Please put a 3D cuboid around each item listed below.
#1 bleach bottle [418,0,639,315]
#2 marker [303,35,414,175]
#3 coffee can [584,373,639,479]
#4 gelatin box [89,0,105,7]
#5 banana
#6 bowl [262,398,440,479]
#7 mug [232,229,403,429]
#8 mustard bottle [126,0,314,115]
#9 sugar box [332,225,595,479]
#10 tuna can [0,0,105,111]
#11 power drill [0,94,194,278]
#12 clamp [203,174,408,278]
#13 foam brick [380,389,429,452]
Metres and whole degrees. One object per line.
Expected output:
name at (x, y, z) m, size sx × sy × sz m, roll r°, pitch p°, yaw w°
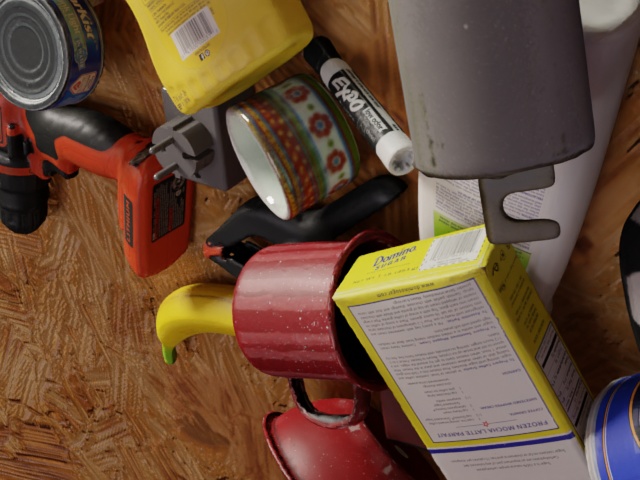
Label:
bleach bottle at (0.091, -0.025, 0.573) m, size 0.103 × 0.068 × 0.251 m, roll 29°, pitch 136°, yaw 23°
marker at (0.020, -0.078, 0.590) m, size 0.121 × 0.020 × 0.020 m, roll -123°, pitch 30°, yaw -42°
coffee can at (0.215, 0.097, 0.516) m, size 0.103 × 0.102 × 0.141 m, roll 53°, pitch 139°, yaw -2°
gelatin box at (-0.162, -0.204, 0.695) m, size 0.073 × 0.030 × 0.089 m, roll 46°, pitch 139°, yaw 4°
banana at (-0.064, 0.062, 0.796) m, size 0.198 × 0.037 × 0.069 m, roll -3°, pitch 132°, yaw 44°
bowl at (0.036, 0.160, 0.721) m, size 0.055 × 0.162 × 0.162 m, roll -45°, pitch 84°, yaw 6°
mug at (0.003, 0.054, 0.634) m, size 0.082 × 0.093 × 0.117 m, roll -3°, pitch 93°, yaw 38°
mustard bottle at (-0.087, -0.176, 0.617) m, size 0.096 × 0.058 × 0.191 m, roll -28°, pitch 92°, yaw 37°
sugar box at (0.091, 0.079, 0.580) m, size 0.094 × 0.048 × 0.176 m, roll -14°, pitch 119°, yaw 37°
tuna can at (-0.185, -0.129, 0.707) m, size 0.086 × 0.033 × 0.086 m, roll 12°, pitch 113°, yaw 30°
power drill at (-0.182, -0.048, 0.804) m, size 0.188 × 0.057 × 0.184 m, roll 29°, pitch 134°, yaw 23°
clamp at (-0.005, 0.001, 0.696) m, size 0.172 × 0.039 × 0.120 m, roll 14°, pitch 120°, yaw 27°
foam brick at (0.084, 0.102, 0.677) m, size 0.078 × 0.052 × 0.051 m, roll 9°, pitch 124°, yaw 36°
